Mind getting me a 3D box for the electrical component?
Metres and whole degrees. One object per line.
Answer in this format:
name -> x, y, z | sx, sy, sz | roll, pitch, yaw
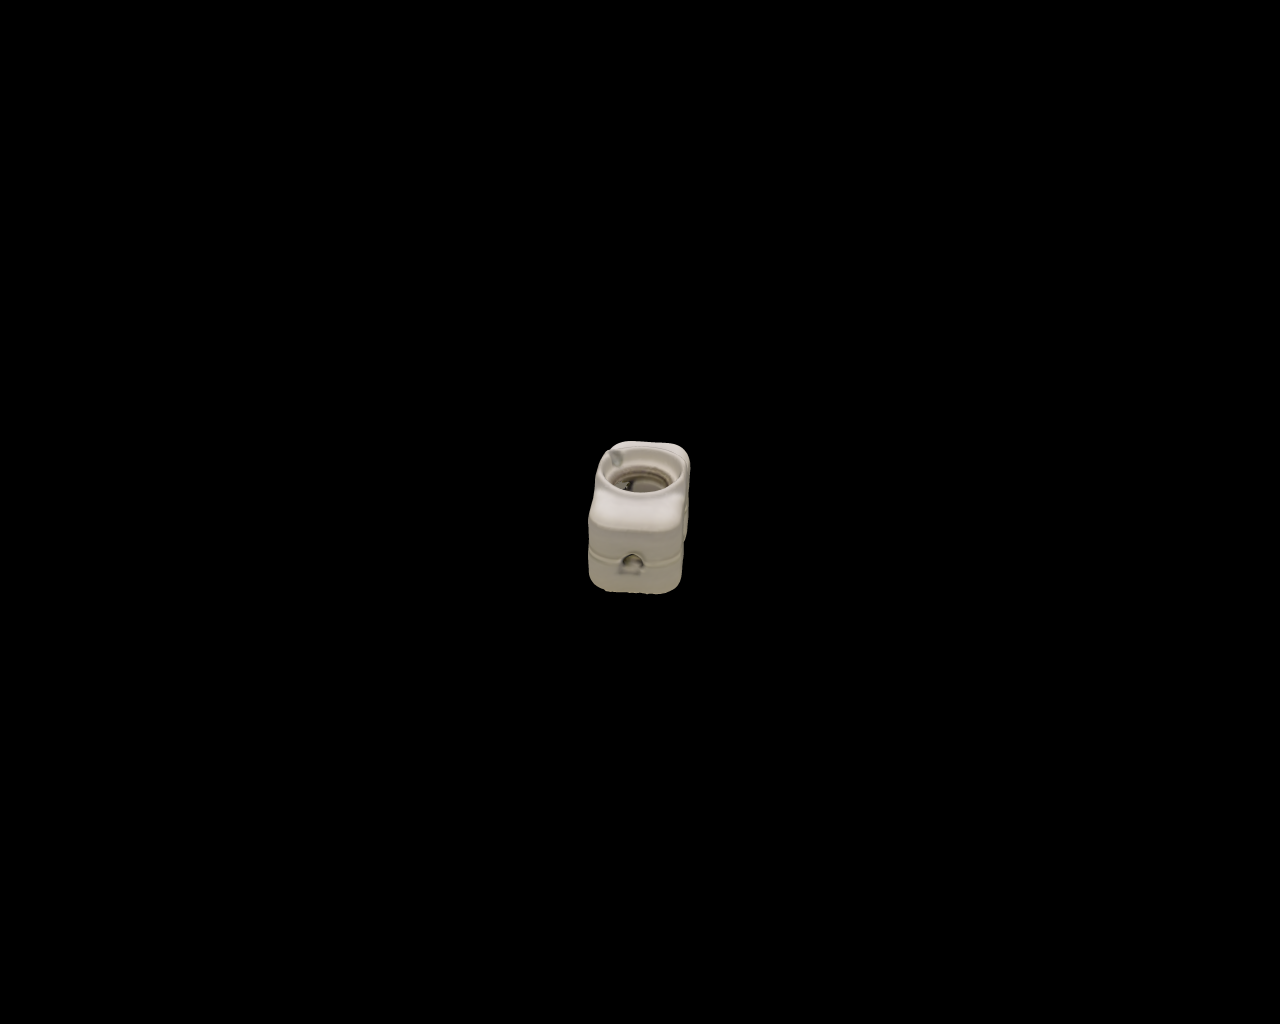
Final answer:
electrical component -> 0.001, -0.003, 0.650 | 0.054, 0.059, 0.095 | 3, 34, 5
